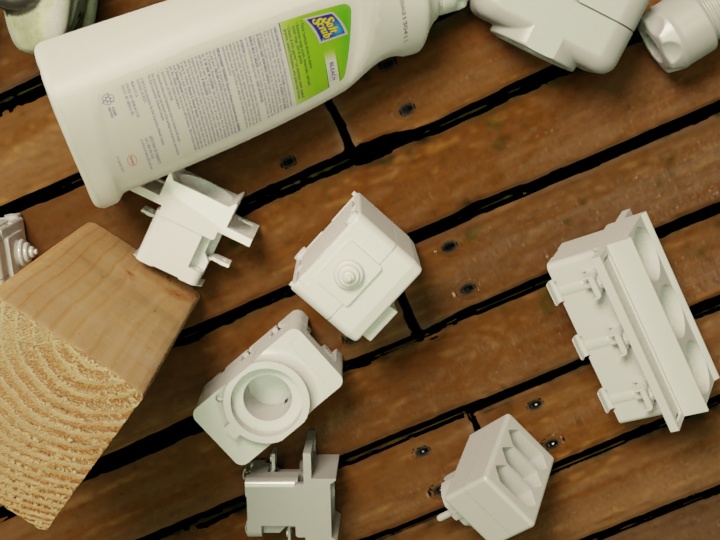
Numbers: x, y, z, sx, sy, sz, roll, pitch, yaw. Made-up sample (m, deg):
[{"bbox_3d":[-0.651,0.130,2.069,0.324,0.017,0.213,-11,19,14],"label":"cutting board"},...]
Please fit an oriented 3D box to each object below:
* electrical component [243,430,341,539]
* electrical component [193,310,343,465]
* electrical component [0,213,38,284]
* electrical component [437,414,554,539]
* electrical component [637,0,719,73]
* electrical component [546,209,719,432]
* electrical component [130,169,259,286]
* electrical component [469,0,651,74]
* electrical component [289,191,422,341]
[{"bbox_3d":[-0.046,0.153,0.724,0.064,0.042,0.081,-1,102,3],"label":"electrical component"},{"bbox_3d":[-0.059,0.077,0.699,0.089,0.055,0.050,-40,100,8],"label":"electrical component"},{"bbox_3d":[-0.250,0.001,0.677,0.096,0.061,0.061,-5,103,0],"label":"electrical component"},{"bbox_3d":[0.080,0.146,0.716,0.047,0.065,0.077,45,128,-9],"label":"electrical component"},{"bbox_3d":[0.205,-0.152,0.656,0.062,0.043,0.043,-32,101,5],"label":"electrical component"},{"bbox_3d":[0.172,0.033,0.684,0.063,0.079,0.121,-19,104,34],"label":"electrical component"},{"bbox_3d":[-0.109,-0.028,0.682,0.081,0.042,0.063,26,103,-5],"label":"electrical component"},{"bbox_3d":[0.117,-0.159,0.648,0.095,0.053,0.059,25,101,-6],"label":"electrical component"},{"bbox_3d":[0.000,0.000,0.661,0.061,0.096,0.061,41,100,-9],"label":"electrical component"}]
